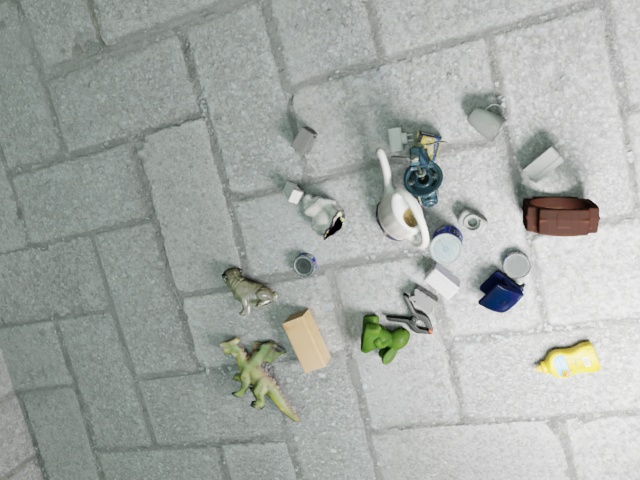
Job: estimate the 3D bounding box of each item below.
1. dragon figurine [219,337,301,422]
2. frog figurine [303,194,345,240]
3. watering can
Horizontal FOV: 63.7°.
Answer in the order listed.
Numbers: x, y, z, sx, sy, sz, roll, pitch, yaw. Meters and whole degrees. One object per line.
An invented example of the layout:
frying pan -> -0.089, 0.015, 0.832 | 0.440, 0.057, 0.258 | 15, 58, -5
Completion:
dragon figurine -> -0.216, 0.513, 2.004 | 0.411, 0.241, 0.123 | 24, 9, 9
frog figurine -> 0.006, -0.092, 1.824 | 0.161, 0.134, 0.124 | 40, 34, 28
watering can -> 0.248, -0.122, 1.691 | 0.105, 0.349, 0.222 | -25, -6, -18
